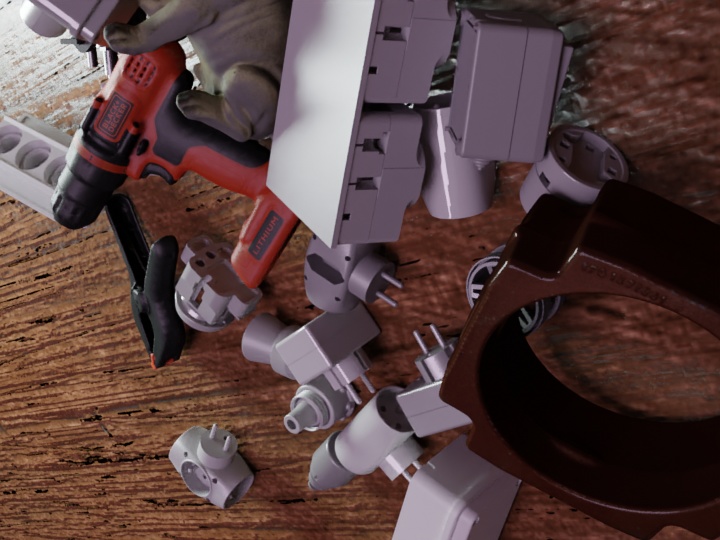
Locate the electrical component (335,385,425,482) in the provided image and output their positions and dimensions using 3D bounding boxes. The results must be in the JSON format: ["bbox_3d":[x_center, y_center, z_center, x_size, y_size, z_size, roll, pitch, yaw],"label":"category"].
[{"bbox_3d":[0.027,0.146,0.884,0.079,0.044,0.077,48,135,10],"label":"electrical component"}]

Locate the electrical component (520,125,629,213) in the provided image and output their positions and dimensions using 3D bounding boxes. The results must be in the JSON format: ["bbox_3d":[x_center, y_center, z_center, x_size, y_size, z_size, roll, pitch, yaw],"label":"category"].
[{"bbox_3d":[0.133,-0.055,0.675,0.055,0.055,0.047,43,138,14],"label":"electrical component"}]

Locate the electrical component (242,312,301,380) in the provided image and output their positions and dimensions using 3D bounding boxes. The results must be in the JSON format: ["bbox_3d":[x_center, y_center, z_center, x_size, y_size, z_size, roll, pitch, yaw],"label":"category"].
[{"bbox_3d":[-0.067,0.066,0.921,0.055,0.045,0.045,20,125,32],"label":"electrical component"}]

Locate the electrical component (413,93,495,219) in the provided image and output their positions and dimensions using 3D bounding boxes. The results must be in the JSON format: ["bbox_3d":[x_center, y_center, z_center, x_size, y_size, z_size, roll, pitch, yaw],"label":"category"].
[{"bbox_3d":[0.049,-0.079,0.740,0.079,0.044,0.077,7,117,38],"label":"electrical component"}]

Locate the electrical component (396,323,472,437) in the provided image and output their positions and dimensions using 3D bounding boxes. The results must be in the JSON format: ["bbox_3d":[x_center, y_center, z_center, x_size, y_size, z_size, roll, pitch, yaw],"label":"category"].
[{"bbox_3d":[0.066,0.076,0.809,0.083,0.047,0.075,-25,96,46],"label":"electrical component"}]

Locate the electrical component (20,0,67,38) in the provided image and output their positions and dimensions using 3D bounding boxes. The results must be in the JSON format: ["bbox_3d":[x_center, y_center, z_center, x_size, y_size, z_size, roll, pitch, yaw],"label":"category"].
[{"bbox_3d":[-0.254,-0.238,0.915,0.081,0.043,0.043,-34,89,45],"label":"electrical component"}]

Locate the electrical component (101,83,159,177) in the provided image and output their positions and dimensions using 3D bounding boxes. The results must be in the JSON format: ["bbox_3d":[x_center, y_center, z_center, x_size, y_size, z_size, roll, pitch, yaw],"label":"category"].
[{"bbox_3d":[-0.183,-0.122,0.901,0.042,0.063,0.081,-1,114,18],"label":"electrical component"}]

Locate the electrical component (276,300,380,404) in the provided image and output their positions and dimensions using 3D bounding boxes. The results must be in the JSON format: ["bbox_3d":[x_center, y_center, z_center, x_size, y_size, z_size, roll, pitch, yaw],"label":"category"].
[{"bbox_3d":[-0.015,0.071,0.864,0.047,0.066,0.076,-35,89,46],"label":"electrical component"}]

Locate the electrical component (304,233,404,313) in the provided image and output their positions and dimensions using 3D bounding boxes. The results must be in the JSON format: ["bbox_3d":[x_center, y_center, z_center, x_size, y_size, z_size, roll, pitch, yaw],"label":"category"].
[{"bbox_3d":[0.000,0.000,0.828,0.079,0.043,0.077,33,131,23],"label":"electrical component"}]

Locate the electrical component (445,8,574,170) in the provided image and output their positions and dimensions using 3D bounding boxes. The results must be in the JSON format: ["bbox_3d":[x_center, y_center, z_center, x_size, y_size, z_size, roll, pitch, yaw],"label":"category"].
[{"bbox_3d":[0.090,-0.107,0.660,0.061,0.061,0.096,4,112,-5],"label":"electrical component"}]

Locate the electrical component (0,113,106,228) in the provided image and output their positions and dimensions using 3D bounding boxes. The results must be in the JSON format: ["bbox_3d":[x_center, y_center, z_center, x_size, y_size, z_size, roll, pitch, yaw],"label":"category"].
[{"bbox_3d":[-0.296,-0.091,1.014,0.121,0.078,0.063,27,157,27],"label":"electrical component"}]

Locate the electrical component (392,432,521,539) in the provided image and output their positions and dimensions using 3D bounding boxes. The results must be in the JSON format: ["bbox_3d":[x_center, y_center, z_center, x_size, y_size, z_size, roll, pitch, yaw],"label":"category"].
[{"bbox_3d":[0.074,0.196,0.848,0.057,0.078,0.113,34,131,26],"label":"electrical component"}]

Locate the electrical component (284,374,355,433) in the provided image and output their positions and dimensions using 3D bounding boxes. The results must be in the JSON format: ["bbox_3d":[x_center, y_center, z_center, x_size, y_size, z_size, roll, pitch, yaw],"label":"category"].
[{"bbox_3d":[-0.038,0.116,0.912,0.048,0.062,0.048,20,125,32],"label":"electrical component"}]

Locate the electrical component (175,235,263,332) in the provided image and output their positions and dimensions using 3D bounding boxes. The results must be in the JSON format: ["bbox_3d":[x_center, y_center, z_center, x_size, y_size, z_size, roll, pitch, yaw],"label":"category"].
[{"bbox_3d":[-0.128,0.017,0.939,0.078,0.058,0.057,45,132,12],"label":"electrical component"}]

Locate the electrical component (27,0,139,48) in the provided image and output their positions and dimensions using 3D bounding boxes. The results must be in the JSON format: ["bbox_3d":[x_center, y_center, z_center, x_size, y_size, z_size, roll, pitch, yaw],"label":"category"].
[{"bbox_3d":[-0.188,-0.228,0.804,0.057,0.078,0.113,36,96,-6],"label":"electrical component"}]

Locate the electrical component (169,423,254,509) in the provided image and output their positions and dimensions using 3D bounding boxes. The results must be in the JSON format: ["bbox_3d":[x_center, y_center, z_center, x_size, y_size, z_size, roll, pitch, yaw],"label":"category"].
[{"bbox_3d":[-0.142,0.182,1.051,0.077,0.044,0.079,38,132,19],"label":"electrical component"}]

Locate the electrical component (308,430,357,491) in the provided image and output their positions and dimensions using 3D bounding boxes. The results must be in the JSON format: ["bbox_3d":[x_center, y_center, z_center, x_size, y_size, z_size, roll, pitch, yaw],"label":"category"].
[{"bbox_3d":[-0.024,0.172,0.947,0.040,0.040,0.078,48,135,10],"label":"electrical component"}]

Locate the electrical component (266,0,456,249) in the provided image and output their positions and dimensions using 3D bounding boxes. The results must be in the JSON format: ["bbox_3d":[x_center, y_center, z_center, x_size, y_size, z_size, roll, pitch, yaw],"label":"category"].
[{"bbox_3d":[-0.001,-0.122,0.708,0.105,0.060,0.186,44,131,50],"label":"electrical component"}]
